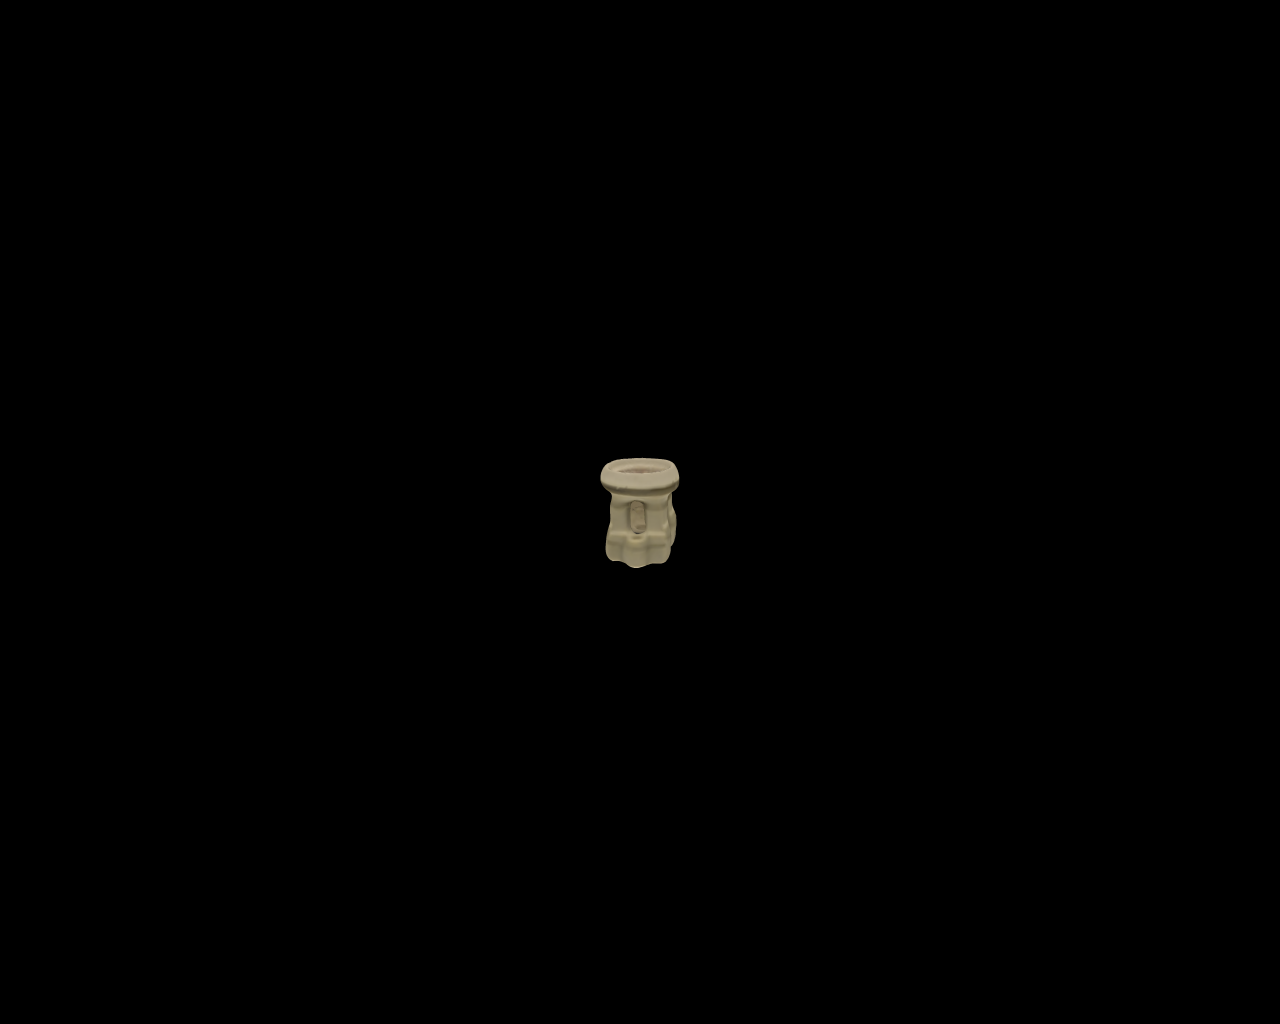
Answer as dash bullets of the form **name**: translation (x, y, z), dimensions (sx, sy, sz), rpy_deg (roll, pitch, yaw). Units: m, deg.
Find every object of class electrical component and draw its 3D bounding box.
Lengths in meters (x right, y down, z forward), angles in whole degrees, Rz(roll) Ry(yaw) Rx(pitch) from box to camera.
- **electrical component**: translation (0.001, -0.003, 0.650), dimensions (0.048, 0.055, 0.066), rpy_deg (2, 18, 7)
